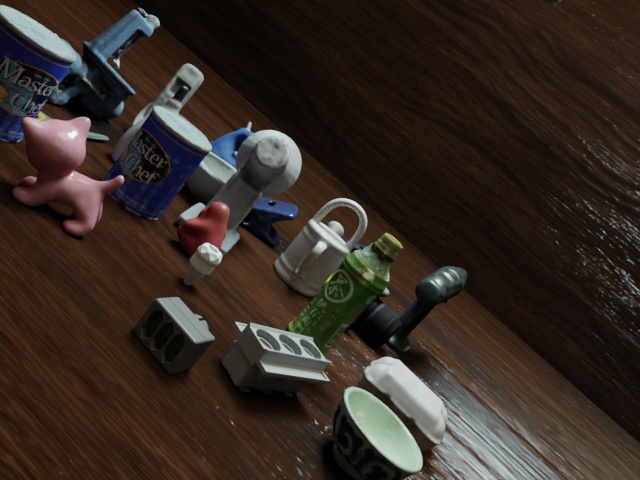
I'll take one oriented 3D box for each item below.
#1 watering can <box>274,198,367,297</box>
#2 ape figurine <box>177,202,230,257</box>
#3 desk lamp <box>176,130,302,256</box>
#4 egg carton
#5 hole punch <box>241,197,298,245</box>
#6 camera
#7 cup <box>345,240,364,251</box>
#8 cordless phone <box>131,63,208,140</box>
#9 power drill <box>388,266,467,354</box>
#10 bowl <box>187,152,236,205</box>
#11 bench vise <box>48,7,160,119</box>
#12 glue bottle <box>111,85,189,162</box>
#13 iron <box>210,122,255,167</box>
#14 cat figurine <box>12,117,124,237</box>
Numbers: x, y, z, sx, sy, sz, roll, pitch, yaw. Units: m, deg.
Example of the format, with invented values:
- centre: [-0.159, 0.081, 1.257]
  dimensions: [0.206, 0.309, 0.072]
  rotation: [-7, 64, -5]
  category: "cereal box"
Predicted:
- centre: [0.008, 0.002, 1.091]
  dimensions: [0.101, 0.194, 0.172]
  rotation: [35, 13, -21]
  category: "watering can"
- centre: [-0.169, -0.019, 0.868]
  dimensions: [0.078, 0.092, 0.076]
  rotation: [29, 16, -43]
  category: "ape figurine"
- centre: [-0.123, -0.094, 0.994]
  dimensions: [0.118, 0.213, 0.203]
  rotation: [39, 12, -7]
  category: "desk lamp"
- centre: [0.125, 0.245, 0.864]
  dimensions: [0.150, 0.069, 0.107]
  rotation: [42, 12, 12]
  category: "egg carton"
- centre: [-0.107, -0.056, 1.202]
  dimensions: [0.101, 0.091, 0.108]
  rotation: [38, 12, -11]
  category: "hole punch"
- centre: [0.093, 0.132, 1.106]
  dimensions: [0.136, 0.100, 0.143]
  rotation: [43, 12, 15]
  category: "camera"
- centre: [0.079, 0.063, 1.332]
  dimensions: [0.118, 0.095, 0.091]
  rotation: [36, 12, -18]
  category: "cup"
- centre: [-0.275, -0.248, 1.158]
  dimensions: [0.148, 0.185, 0.094]
  rotation: [37, 12, -13]
  category: "cordless phone"
- centre: [0.224, 0.139, 1.222]
  dimensions: [0.075, 0.208, 0.230]
  rotation: [43, 12, 17]
  category: "power drill"
- centre: [-0.205, -0.106, 1.123]
  dimensions: [0.168, 0.074, 0.167]
  rotation: [38, 12, -9]
  category: "bowl"
- centre: [-0.382, -0.322, 1.011]
  dimensions: [0.121, 0.219, 0.208]
  rotation: [41, 12, 3]
  category: "bench vise"
- centre: [-0.275, -0.189, 0.970]
  dimensions: [0.078, 0.173, 0.037]
  rotation: [32, 14, -35]
  category: "glue bottle"
- centre: [-0.178, -0.180, 1.316]
  dimensions: [0.119, 0.141, 0.257]
  rotation: [32, 14, -34]
  category: "iron"
- centre: [-0.293, -0.085, 0.667]
  dimensions: [0.128, 0.117, 0.067]
  rotation: [35, 13, -22]
  category: "cat figurine"
